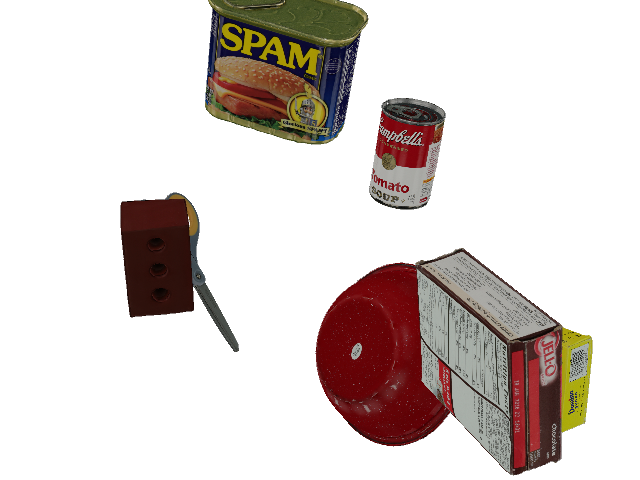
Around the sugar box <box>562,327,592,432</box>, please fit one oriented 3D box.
[{"bbox_3d":[0.189,0.117,1.080,0.048,0.093,0.177,-12,21,-40],"label":"sugar box"}]

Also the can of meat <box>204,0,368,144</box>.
[{"bbox_3d":[-0.026,-0.119,0.712,0.102,0.084,0.057,19,39,11],"label":"can of meat"}]

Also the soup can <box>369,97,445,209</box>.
[{"bbox_3d":[0.091,-0.093,1.140,0.068,0.102,0.068,6,29,-3],"label":"soup can"}]

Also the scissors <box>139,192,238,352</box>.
[{"bbox_3d":[-0.139,0.026,1.229,0.016,0.201,0.096,-28,17,40],"label":"scissors"}]

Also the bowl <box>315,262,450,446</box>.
[{"bbox_3d":[0.048,0.096,0.925,0.162,0.162,0.055,0,-8,44],"label":"bowl"}]

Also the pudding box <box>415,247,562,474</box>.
[{"bbox_3d":[0.097,0.068,0.624,0.039,0.090,0.114,-15,27,-20],"label":"pudding box"}]

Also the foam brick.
[{"bbox_3d":[-0.128,0.013,0.843,0.053,0.078,0.051,-5,27,-7],"label":"foam brick"}]
